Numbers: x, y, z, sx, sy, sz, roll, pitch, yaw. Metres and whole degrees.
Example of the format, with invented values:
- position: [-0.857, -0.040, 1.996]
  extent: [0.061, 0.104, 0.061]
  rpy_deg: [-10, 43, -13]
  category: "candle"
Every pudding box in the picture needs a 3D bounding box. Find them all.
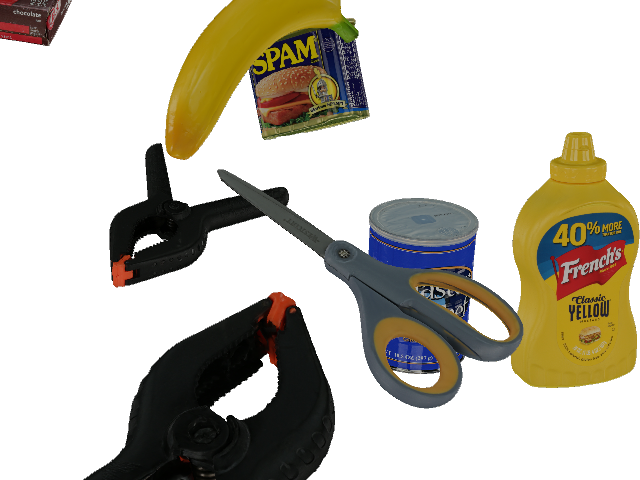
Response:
- position: [-0.253, -0.205, 0.874]
  extent: [0.090, 0.039, 0.113]
  rpy_deg: [9, 36, -4]
  category: "pudding box"

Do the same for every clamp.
- position: [-0.151, -0.026, 1.055]
  extent: [0.165, 0.036, 0.209]
  rpy_deg: [24, 41, 21]
  category: "clamp"
- position: [-0.035, 0.089, 0.391]
  extent: [0.120, 0.039, 0.171]
  rpy_deg: [24, 49, 17]
  category: "clamp"

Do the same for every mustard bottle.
- position: [0.194, 0.013, 0.811]
  extent: [0.096, 0.192, 0.058]
  rpy_deg: [-6, 16, -11]
  category: "mustard bottle"

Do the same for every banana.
- position: [-0.040, -0.127, 0.697]
  extent: [0.037, 0.069, 0.197]
  rpy_deg: [-11, 23, 49]
  category: "banana"

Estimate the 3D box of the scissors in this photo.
- position: [0.011, 0.026, 0.587]
  extent: [0.202, 0.096, 0.016]
  rpy_deg: [23, -40, 12]
  category: "scissors"

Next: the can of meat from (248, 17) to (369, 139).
- position: [-0.012, -0.137, 0.915]
  extent: [0.102, 0.084, 0.057]
  rpy_deg: [-10, 3, 34]
  category: "can of meat"

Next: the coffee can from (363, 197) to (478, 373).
- position: [0.095, 0.042, 1.028]
  extent: [0.103, 0.140, 0.103]
  rpy_deg: [1, 24, -1]
  category: "coffee can"
